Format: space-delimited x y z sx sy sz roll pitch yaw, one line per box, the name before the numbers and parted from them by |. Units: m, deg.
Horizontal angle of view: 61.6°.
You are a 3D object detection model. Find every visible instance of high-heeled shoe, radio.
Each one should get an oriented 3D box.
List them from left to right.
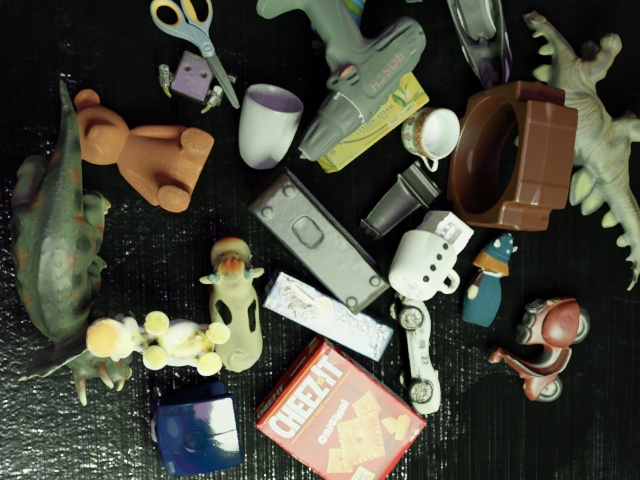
radio | -0.002 -0.002 0.773 0.073 0.131 0.229 -44 100 5
high-heeled shoe | 0.222 -0.316 0.769 0.086 0.248 0.145 -7 71 31

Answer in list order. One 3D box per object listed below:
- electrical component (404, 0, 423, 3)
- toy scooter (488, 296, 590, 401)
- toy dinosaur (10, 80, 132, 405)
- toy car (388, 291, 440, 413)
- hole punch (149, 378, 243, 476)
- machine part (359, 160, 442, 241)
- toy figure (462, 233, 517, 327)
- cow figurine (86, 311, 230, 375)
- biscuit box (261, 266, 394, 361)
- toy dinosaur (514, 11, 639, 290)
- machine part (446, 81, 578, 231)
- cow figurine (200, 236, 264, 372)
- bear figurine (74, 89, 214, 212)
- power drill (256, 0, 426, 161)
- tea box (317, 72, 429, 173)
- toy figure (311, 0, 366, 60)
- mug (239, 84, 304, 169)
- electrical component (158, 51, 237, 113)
electrical component | 0.143 -0.422 0.784 0.115 0.058 0.134 17 91 -47
toy scooter | 0.351 0.169 0.879 0.135 0.075 0.183 17 95 -9
toy dinosaur | -0.322 0.028 0.665 0.131 0.192 0.404 -7 124 -20
toy car | 0.149 0.169 0.843 0.056 0.073 0.201 -9 95 -6
hole punch | -0.174 0.272 0.770 0.116 0.092 0.142 -12 100 -28
machine part | 0.123 -0.055 0.842 0.139 0.039 0.084 -40 104 -6
toy figure | 0.270 0.061 0.864 0.058 0.064 0.154 16 86 26
cow figurine | -0.208 0.125 0.681 0.167 0.098 0.068 13 78 -23
biscuit box | 0.012 0.112 0.821 0.202 0.063 0.059 27 90 -10
toy dinosaur | 0.435 -0.154 0.860 0.198 0.105 0.471 -30 89 1
machine part | 0.271 -0.116 0.779 0.087 0.201 0.200 6 93 -13
cow figurine | -0.124 0.091 0.764 0.085 0.127 0.194 -5 97 -12
bear figurine | -0.255 -0.126 0.729 0.196 0.132 0.120 26 88 -16
power drill | 0.010 -0.245 0.701 0.232 0.086 0.207 -40 87 -7
tea box | 0.064 -0.176 0.793 0.169 0.098 0.068 -39 100 -7
toy figure | 0.032 -0.356 0.785 0.089 0.082 0.180 8 88 -22
mug | -0.085 -0.163 0.772 0.081 0.110 0.107 -15 138 -42
electrical component | -0.180 -0.228 0.774 0.102 0.045 0.078 27 91 -10
